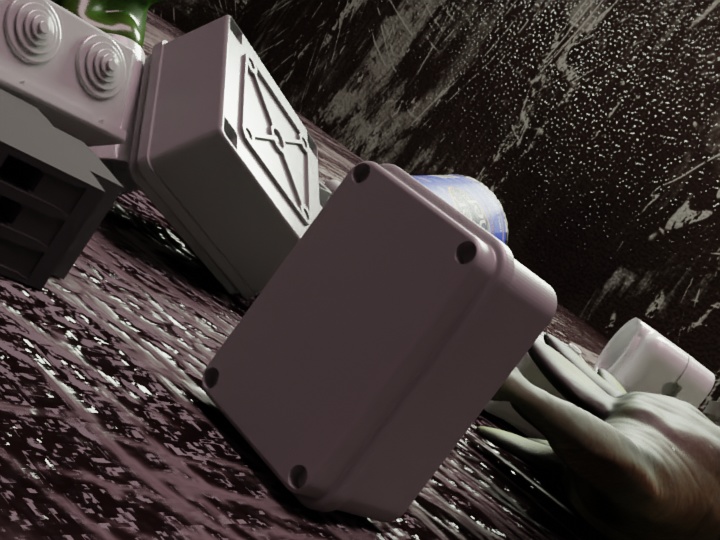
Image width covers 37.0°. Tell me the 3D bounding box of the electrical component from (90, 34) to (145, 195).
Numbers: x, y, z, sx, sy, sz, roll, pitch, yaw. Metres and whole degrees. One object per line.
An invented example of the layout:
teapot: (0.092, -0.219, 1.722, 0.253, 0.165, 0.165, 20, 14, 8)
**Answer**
electrical component: (-0.155, -0.083, 0.578, 0.079, 0.077, 0.043, -3, -22, -6)

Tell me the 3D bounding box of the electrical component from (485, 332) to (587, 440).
electrical component: (0.115, 0.076, 0.758, 0.096, 0.061, 0.061, 27, 19, -28)

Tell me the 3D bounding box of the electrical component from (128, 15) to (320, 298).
electrical component: (-0.068, -0.061, 0.580, 0.108, 0.056, 0.108, 55, 21, -41)

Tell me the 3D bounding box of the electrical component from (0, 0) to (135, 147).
electrical component: (-0.166, -0.094, 0.501, 0.100, 0.048, 0.100, 0, -14, 34)

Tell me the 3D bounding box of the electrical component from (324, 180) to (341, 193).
electrical component: (-0.002, -0.039, 0.996, 0.095, 0.059, 0.054, 40, 9, 33)

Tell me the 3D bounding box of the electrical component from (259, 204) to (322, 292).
electrical component: (-0.032, -0.008, 0.649, 0.062, 0.061, 0.096, 28, 10, -45)

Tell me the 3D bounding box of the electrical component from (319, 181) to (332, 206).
electrical component: (-0.060, -0.052, 0.830, 0.050, 0.055, 0.089, 38, 8, 26)

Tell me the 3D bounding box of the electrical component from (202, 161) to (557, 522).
electrical component: (0.005, 0.026, 0.395, 0.078, 0.113, 0.057, 41, 6, 39)

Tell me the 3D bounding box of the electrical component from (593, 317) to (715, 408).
electrical component: (0.212, 0.074, 0.793, 0.059, 0.053, 0.095, 36, 7, -1)
